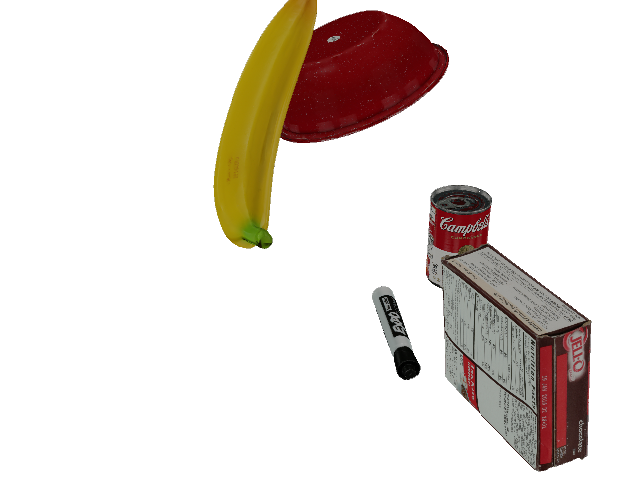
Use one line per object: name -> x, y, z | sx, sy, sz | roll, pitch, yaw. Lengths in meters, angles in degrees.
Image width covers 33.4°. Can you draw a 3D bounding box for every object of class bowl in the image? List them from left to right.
bowl -> 0.023, -0.148, 0.900 | 0.162, 0.055, 0.162 | -21, 28, 11

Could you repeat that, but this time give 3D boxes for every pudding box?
pudding box -> 0.112, 0.065, 0.621 | 0.039, 0.090, 0.114 | -14, 27, -19

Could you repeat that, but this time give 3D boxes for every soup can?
soup can -> 0.154, -0.003, 1.203 | 0.068, 0.102, 0.068 | 1, 29, 0

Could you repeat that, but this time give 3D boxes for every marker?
marker -> 0.061, 0.075, 0.873 | 0.020, 0.020, 0.121 | 0, 27, -8

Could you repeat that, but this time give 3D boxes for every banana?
banana -> -0.036, -0.070, 0.692 | 0.070, 0.197, 0.037 | -20, -38, 41
